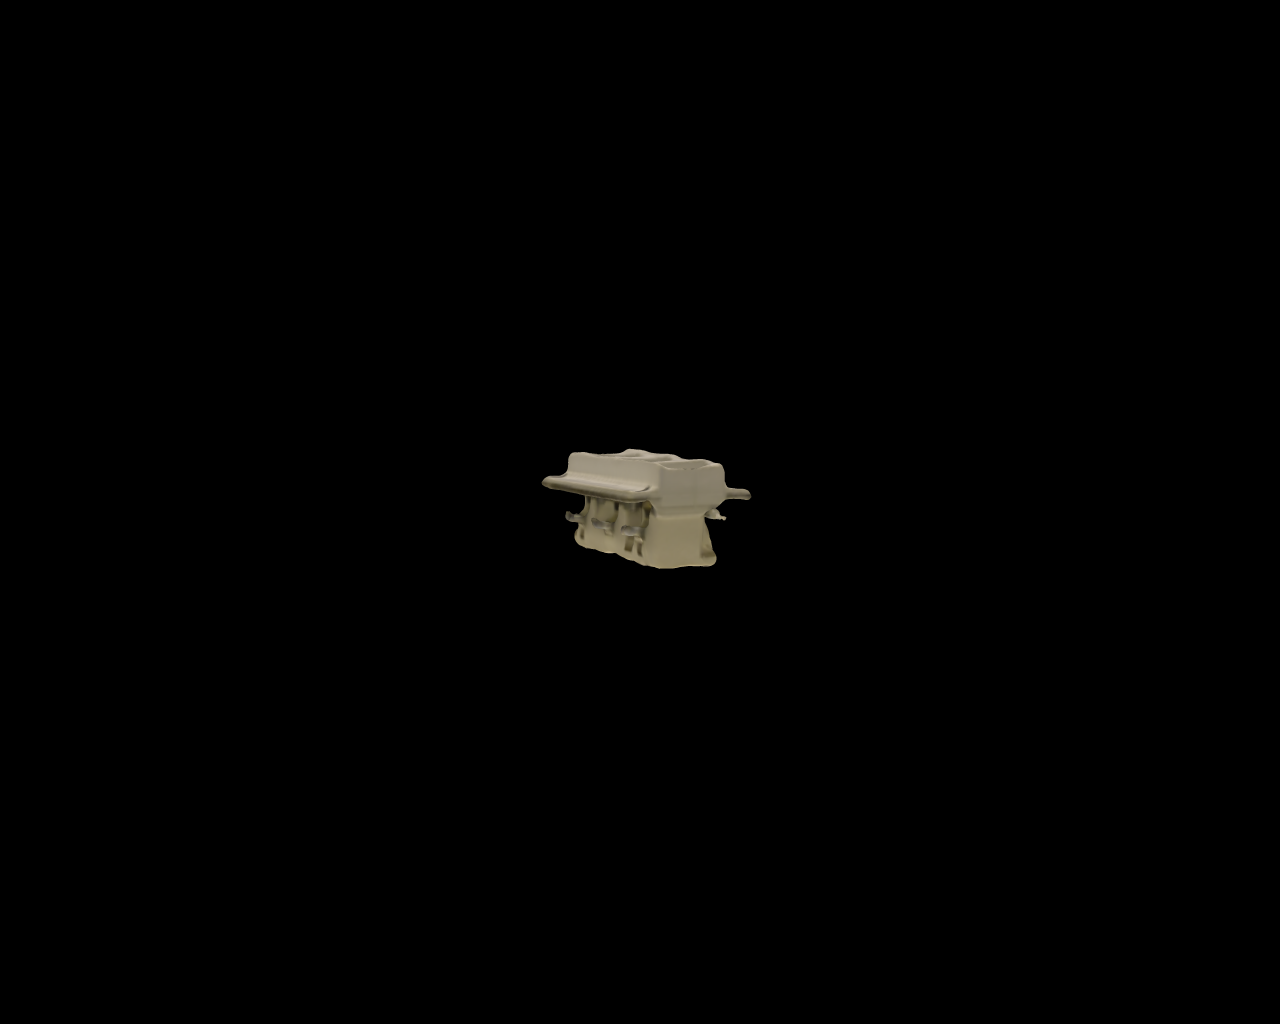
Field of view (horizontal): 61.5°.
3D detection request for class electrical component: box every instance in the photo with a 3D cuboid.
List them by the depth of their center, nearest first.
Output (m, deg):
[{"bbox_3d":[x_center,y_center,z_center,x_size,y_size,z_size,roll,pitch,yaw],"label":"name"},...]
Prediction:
[{"bbox_3d":[0.001,-0.003,0.650,0.079,0.063,0.121,-4,8,-27],"label":"electrical component"}]
